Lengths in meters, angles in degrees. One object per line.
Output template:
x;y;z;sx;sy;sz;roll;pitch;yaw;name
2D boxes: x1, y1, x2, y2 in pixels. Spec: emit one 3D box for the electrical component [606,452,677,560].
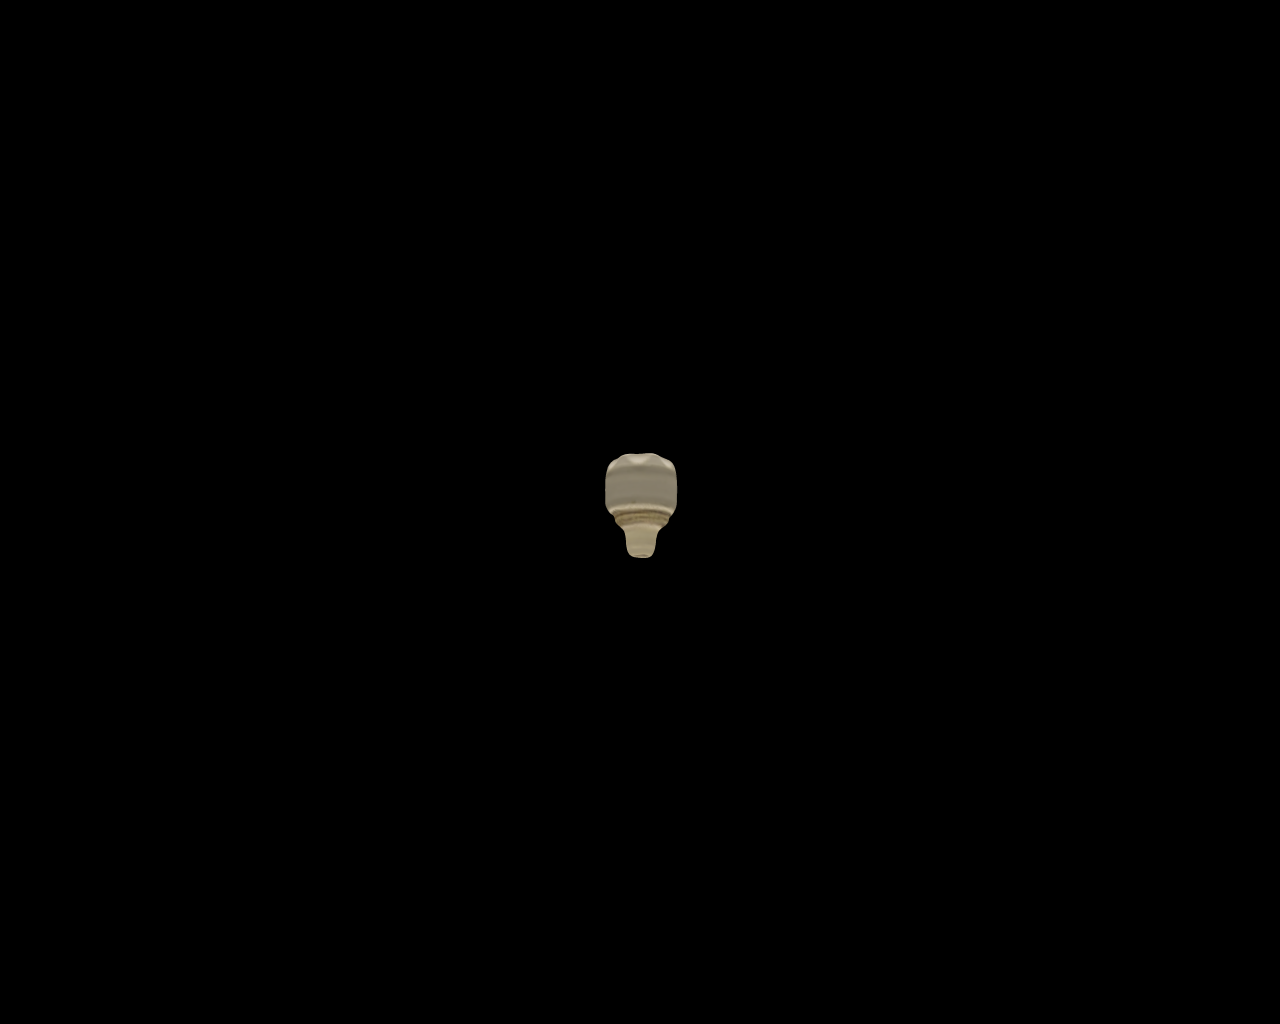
0.001;-0.003;0.650;0.043;0.062;0.043;0;-13;0;electrical component
